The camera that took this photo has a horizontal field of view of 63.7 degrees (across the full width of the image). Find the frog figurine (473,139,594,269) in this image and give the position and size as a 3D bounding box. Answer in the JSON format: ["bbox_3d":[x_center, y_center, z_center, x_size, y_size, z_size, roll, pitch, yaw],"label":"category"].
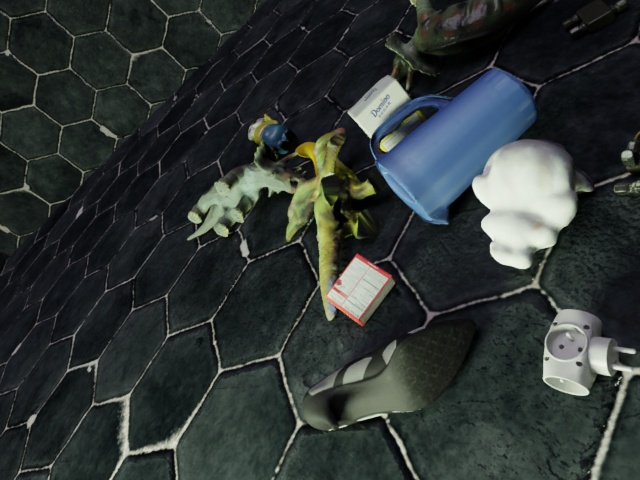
[{"bbox_3d":[0.256,-0.050,0.664,0.139,0.120,0.161,29,66,37],"label":"frog figurine"}]

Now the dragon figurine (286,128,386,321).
[{"bbox_3d":[0.003,-0.050,0.984,0.240,0.121,0.416,-22,50,61],"label":"dragon figurine"}]
